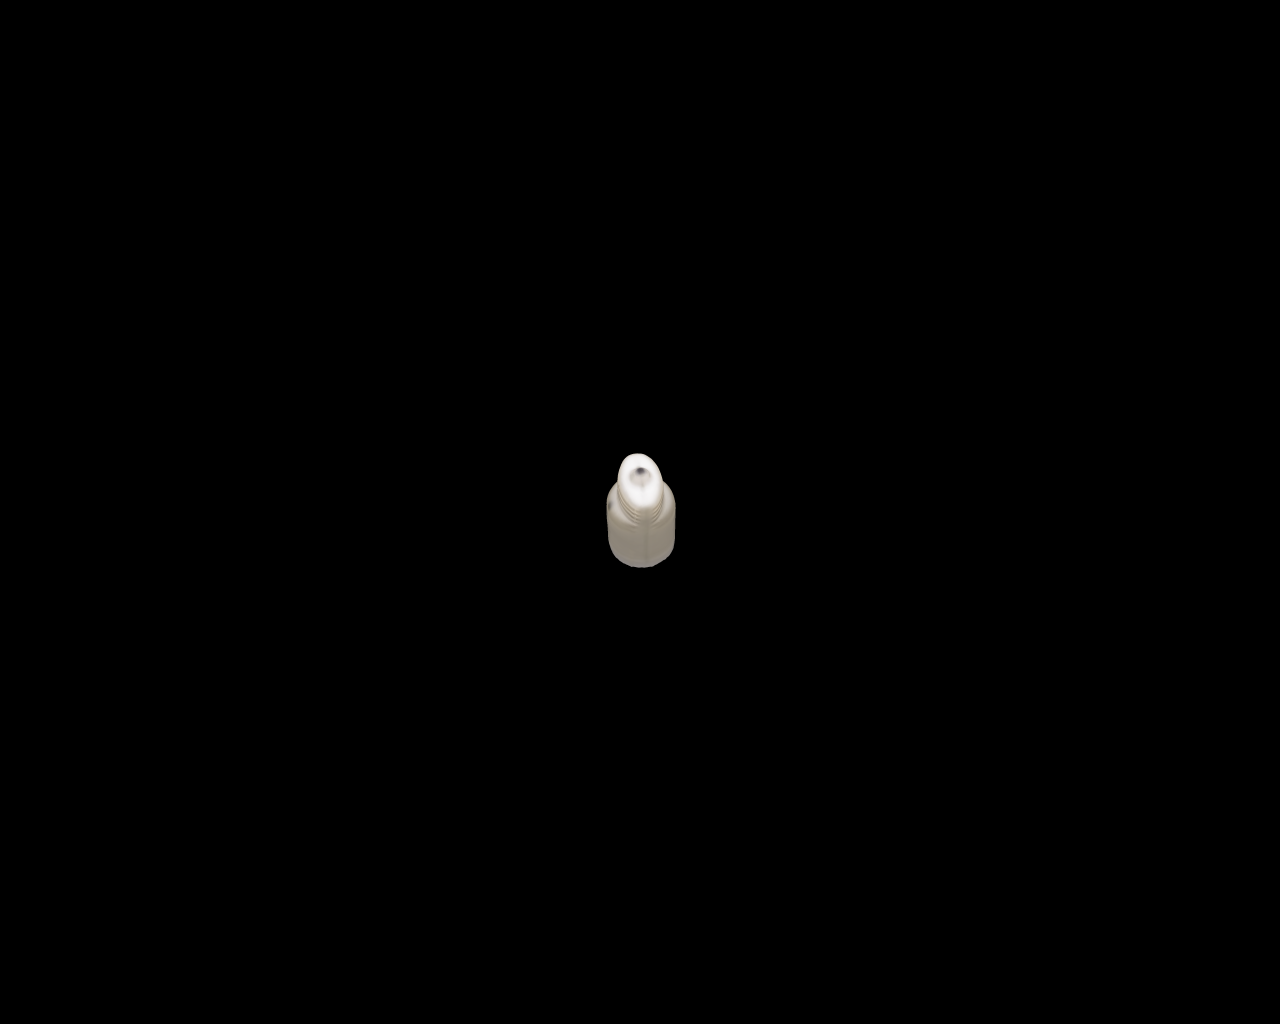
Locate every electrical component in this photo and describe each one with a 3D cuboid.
[{"bbox_3d":[0.001,-0.003,0.650,0.043,0.043,0.080,0,-34,0],"label":"electrical component"}]
